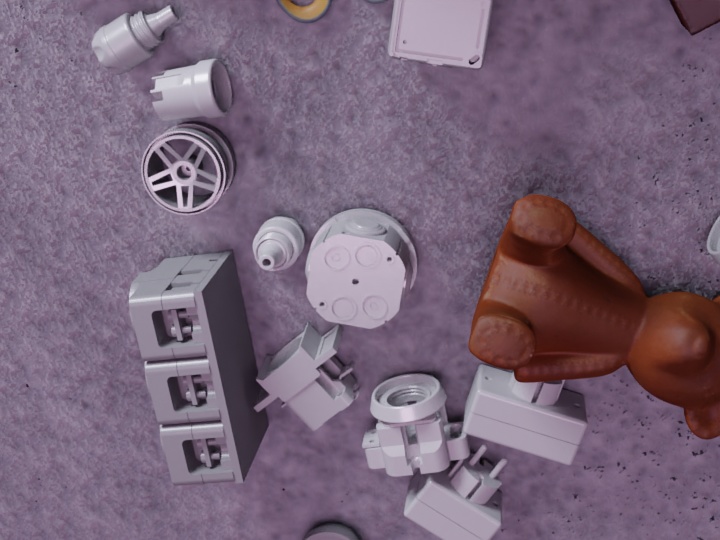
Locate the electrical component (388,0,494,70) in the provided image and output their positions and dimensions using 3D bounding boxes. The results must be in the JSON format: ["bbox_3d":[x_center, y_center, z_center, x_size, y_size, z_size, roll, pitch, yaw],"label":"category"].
[{"bbox_3d":[0.057,-0.181,0.698,0.062,0.061,0.096,9,103,5],"label":"electrical component"}]

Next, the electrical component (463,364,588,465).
[{"bbox_3d":[0.127,0.090,0.791,0.083,0.047,0.075,17,111,2],"label":"electrical component"}]

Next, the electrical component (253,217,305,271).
[{"bbox_3d":[-0.061,-0.015,0.771,0.035,0.061,0.035,3,110,7],"label":"electrical component"}]

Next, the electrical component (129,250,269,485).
[{"bbox_3d":[-0.120,0.072,0.797,0.062,0.089,0.150,-6,109,10],"label":"electrical component"}]

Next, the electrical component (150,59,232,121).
[{"bbox_3d":[-0.118,-0.124,0.752,0.046,0.040,0.040,-6,109,16],"label":"electrical component"}]

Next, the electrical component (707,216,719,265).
[{"bbox_3d":[0.274,-0.018,0.726,0.057,0.058,0.078,32,111,-7],"label":"electrical component"}]

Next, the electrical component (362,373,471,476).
[{"bbox_3d":[0.039,0.115,0.808,0.078,0.058,0.057,-8,111,11],"label":"electrical component"}]

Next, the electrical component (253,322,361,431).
[{"bbox_3d":[-0.038,0.083,0.815,0.081,0.042,0.063,-38,103,19],"label":"electrical component"}]

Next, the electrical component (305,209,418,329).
[{"bbox_3d":[0.000,0.000,0.774,0.080,0.051,0.080,3,110,7],"label":"electrical component"}]

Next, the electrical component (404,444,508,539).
[{"bbox_3d":[0.083,0.167,0.825,0.066,0.047,0.076,33,111,-5],"label":"electrical component"}]

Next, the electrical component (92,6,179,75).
[{"bbox_3d":[-0.153,-0.163,0.745,0.061,0.035,0.035,-28,104,14],"label":"electrical component"}]
